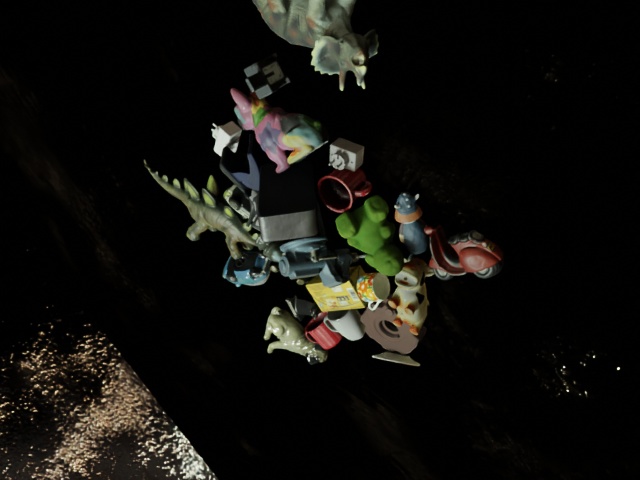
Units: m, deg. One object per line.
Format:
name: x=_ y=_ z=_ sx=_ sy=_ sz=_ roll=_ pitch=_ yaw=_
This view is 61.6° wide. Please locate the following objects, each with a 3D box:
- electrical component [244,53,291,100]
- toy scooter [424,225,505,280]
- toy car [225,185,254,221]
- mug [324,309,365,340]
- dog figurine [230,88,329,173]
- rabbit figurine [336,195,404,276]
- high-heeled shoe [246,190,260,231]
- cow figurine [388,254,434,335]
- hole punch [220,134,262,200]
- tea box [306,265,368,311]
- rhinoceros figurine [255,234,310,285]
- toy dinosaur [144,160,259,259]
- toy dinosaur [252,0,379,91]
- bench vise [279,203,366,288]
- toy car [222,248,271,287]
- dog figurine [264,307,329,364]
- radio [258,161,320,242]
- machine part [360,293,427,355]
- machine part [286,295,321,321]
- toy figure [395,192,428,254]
electrical component: x=-0.123 y=-0.342 z=1.147 sx=0.048 sy=0.119 sz=0.074 roll=-10 pitch=119 yaw=45
toy scooter: x=0.290 y=0.019 z=1.134 sx=0.184 sy=0.075 sz=0.135 roll=-13 pitch=115 yaw=51
toy car: x=-0.165 y=-0.080 z=1.446 sx=0.202 sy=0.073 sz=0.056 roll=37 pitch=162 yaw=10
mug: x=0.071 y=0.234 z=1.503 sx=0.110 sy=0.081 sz=0.107 roll=-26 pitch=117 yaw=25
dog figurine: x=-0.100 y=-0.270 z=1.204 sx=0.219 sy=0.108 sz=0.191 roll=54 pitch=141 yaw=-7
rabbit figurine: x=0.125 y=0.013 z=1.208 sx=0.170 sy=0.121 sz=0.159 roll=62 pitch=180 yaw=21
high-heeled shoe: x=-0.116 y=-0.084 z=1.314 sx=0.086 sy=0.145 sz=0.249 roll=27 pitch=174 yaw=-32
cow figurine: x=0.220 y=0.121 z=1.265 sx=0.086 sy=0.127 sz=0.194 roll=18 pitch=148 yaw=30
hole punch: x=-0.176 y=-0.187 z=1.331 sx=0.092 sy=0.142 sz=0.115 roll=-29 pitch=126 yaw=15
tea box: x=0.055 y=0.132 z=1.444 sx=0.170 sy=0.068 sz=0.098 roll=-10 pitch=116 yaw=47
rhinoceros figurine: x=-0.090 y=0.041 z=1.470 sx=0.190 sy=0.112 sz=0.073 roll=30 pitch=118 yaw=-2
toy dinosaur: x=-0.322 y=-0.088 z=1.565 sx=0.472 sy=0.105 sz=0.198 roll=24 pitch=130 yaw=11
toy dinosaur: x=-0.036 y=-0.426 z=1.009 sx=0.405 sy=0.131 sz=0.192 roll=35 pitch=140 yaw=23
bench vise: x=-0.007 y=-0.001 z=1.327 sx=0.129 sy=0.224 sz=0.240 roll=142 pitch=118 yaw=-67
toy car: x=-0.205 y=0.089 z=1.624 sx=0.162 sy=0.109 sz=0.102 roll=-5 pitch=145 yaw=31
dog figurine: x=-0.064 y=0.296 z=1.686 sx=0.191 sy=0.121 sz=0.172 roll=9 pitch=135 yaw=19
radio: x=-0.072 y=-0.095 z=1.225 sx=0.131 sy=0.230 sz=0.073 roll=-5 pitch=128 yaw=0
machine part: x=0.191 y=0.223 z=1.414 sx=0.180 sy=0.056 sz=0.179 roll=24 pitch=138 yaw=24
machine part: x=-0.049 y=0.208 z=1.624 sx=0.139 sy=0.039 sz=0.084 roll=-5 pitch=112 yaw=54
toy figure: x=0.196 y=-0.040 z=1.173 sx=0.058 sy=0.064 sz=0.154 roll=16 pitch=135 yaw=48
